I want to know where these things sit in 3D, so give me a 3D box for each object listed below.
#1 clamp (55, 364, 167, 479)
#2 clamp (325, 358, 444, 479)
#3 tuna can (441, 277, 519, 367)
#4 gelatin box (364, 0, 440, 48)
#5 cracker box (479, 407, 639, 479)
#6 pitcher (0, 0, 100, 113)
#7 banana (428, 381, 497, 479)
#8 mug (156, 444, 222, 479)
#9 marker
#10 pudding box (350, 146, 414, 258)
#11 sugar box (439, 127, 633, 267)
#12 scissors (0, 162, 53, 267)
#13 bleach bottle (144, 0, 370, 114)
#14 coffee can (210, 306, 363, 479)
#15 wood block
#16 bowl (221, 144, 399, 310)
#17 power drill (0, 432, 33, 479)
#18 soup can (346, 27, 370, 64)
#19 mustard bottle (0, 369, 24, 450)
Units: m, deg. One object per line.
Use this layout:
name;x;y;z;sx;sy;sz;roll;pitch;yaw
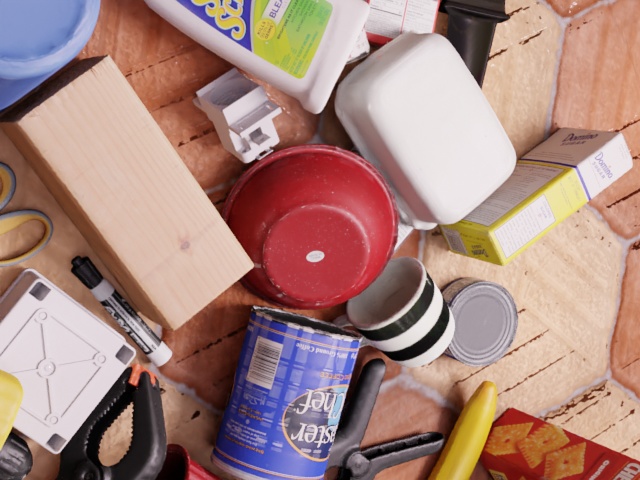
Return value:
clamp;-0.194;0.203;0.885;0.036;0.165;0.210;54;47;-62
clamp;0.040;0.210;1.021;0.120;0.039;0.171;42;85;-17
tuna can;0.152;0.080;1.057;0.086;0.034;0.086;-4;99;-25
gelatin box;0.071;-0.218;0.978;0.073;0.030;0.089;9;93;-25
cracker box;0.263;0.267;1.036;0.072;0.214;0.164;-39;112;-16
pitcher;-0.243;-0.151;0.720;0.149;0.243;0.145;-43;109;-20
banana;0.128;0.233;1.055;0.037;0.069;0.197;27;77;13
mug;-0.112;0.240;0.914;0.081;0.117;0.093;40;87;-30
marker;-0.170;0.060;0.910;0.020;0.020;0.121;-43;113;-14
pudding box;0.049;-0.036;0.990;0.113;0.039;0.090;-49;113;-9
sugar box;0.208;-0.045;1.032;0.176;0.093;0.048;-33;111;-17
scissors;-0.312;-0.001;0.837;0.201;0.016;0.096;-16;102;-22
bleach bottle;-0.091;-0.201;0.856;0.250;0.068;0.102;25;97;-5
coffee can;-0.029;0.139;0.941;0.102;0.103;0.140;15;91;-26
wood block;-0.157;-0.038;0.864;0.090;0.090;0.206;-39;111;-16
bowl;-0.006;0.001;0.927;0.162;0.055;0.162;-2;115;-5
power drill;-0.343;0.192;0.829;0.184;0.057;0.187;38;78;-21
soup can;-0.002;-0.202;0.924;0.068;0.069;0.102;-25;108;-20
mustard bottle;-0.321;0.110;0.769;0.191;0.058;0.096;28;88;-23
